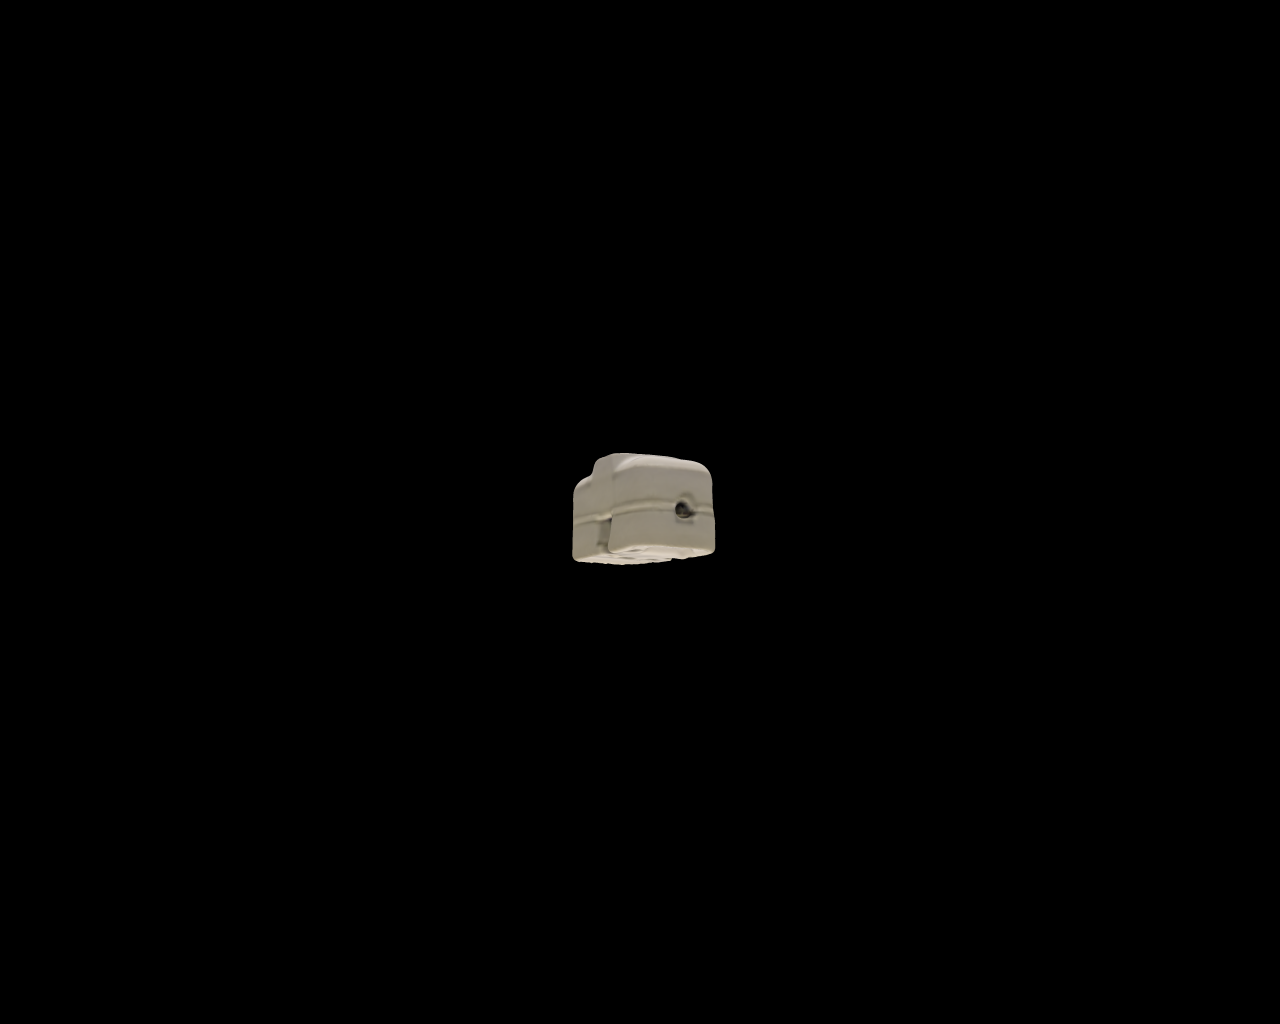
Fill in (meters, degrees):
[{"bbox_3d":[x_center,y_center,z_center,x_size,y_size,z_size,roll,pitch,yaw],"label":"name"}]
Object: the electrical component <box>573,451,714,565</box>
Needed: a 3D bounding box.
[{"bbox_3d":[0.001,-0.003,0.650,0.054,0.059,0.095,6,-11,-31],"label":"electrical component"}]
